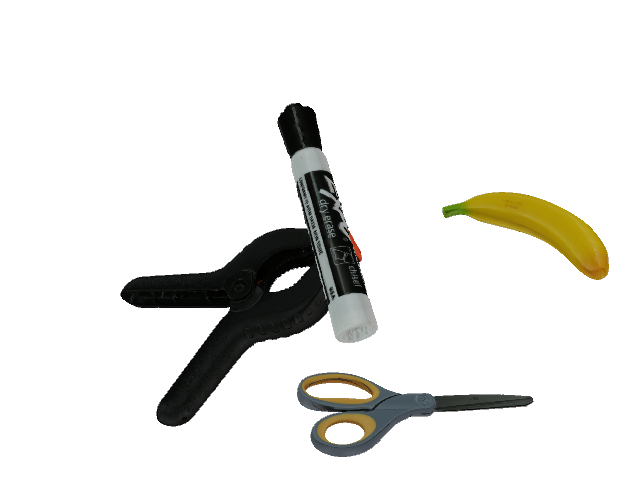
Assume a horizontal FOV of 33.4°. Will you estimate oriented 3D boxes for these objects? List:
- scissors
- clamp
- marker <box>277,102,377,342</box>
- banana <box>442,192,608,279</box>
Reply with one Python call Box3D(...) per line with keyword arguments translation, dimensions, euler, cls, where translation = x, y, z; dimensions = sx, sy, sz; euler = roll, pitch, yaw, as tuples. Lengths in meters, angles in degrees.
Box3D(translation=(0.077, 0.151, 0.896), dimensions=(0.202, 0.016, 0.096), euler=(8, 39, 6), cls="scissors")
Box3D(translation=(-0.051, 0.050, 0.709), dimensions=(0.171, 0.120, 0.039), euler=(-23, -32, 11), cls="clamp")
Box3D(translation=(0.001, -0.012, 0.483), dimensions=(0.020, 0.121, 0.020), euler=(-12, -28, -7), cls="marker")
Box3D(translation=(0.211, -0.010, 1.030), dimensions=(0.069, 0.037, 0.198), euler=(-39, 38, -23), cls="banana")
